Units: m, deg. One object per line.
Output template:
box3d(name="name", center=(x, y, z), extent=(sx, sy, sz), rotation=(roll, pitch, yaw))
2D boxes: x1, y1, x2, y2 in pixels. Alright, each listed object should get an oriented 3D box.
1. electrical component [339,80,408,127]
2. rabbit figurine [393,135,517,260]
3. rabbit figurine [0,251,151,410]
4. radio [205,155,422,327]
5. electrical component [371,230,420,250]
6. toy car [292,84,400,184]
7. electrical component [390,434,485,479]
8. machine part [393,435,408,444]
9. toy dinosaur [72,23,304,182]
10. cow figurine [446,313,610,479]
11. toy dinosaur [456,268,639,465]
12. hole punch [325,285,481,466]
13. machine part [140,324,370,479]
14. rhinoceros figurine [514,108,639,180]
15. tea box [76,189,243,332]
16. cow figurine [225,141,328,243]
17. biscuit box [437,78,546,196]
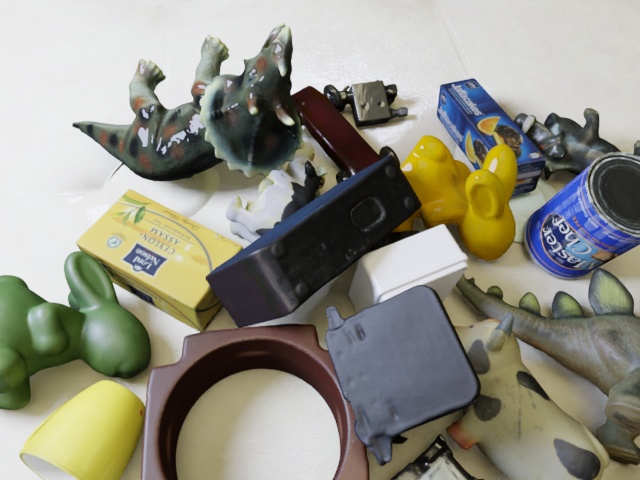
box3d(name="electrical component", center=(0.076, -0.212, 0.824), extent=(0.102, 0.045, 0.078), rotation=(-17, 86, -10))
box3d(name="rabbit figurine", center=(0.176, -0.052, 0.669), extent=(0.173, 0.162, 0.122), rotation=(42, 49, 4))
box3d(name="rabbit figurine", center=(-0.267, 0.101, 0.571), extent=(0.170, 0.121, 0.159), rotation=(9, 47, -19))
box3d(name="radio", center=(-0.001, -0.002, 0.587), extent=(0.229, 0.131, 0.073), rotation=(-38, 99, -33))
box3d(name="electrical component", center=(0.100, 0.012, 0.657), extent=(0.094, 0.063, 0.021), rotation=(-4, 56, -6))
box3d(name="toy car", center=(0.027, -0.142, 0.766), extent=(0.089, 0.053, 0.202), rotation=(-34, 67, -12))
box3d(name="electrical component", center=(0.096, 0.250, 0.502), extent=(0.119, 0.047, 0.075), rotation=(-37, 64, -24))
box3d(name="machine part", center=(0.087, 0.143, 0.560), extent=(0.039, 0.084, 0.139), rotation=(4, 58, 35))
box3d(name="toy dinosaur", center=(-0.177, -0.140, 0.690), extent=(0.405, 0.131, 0.192), rotation=(-17, 53, 24))
box3d(name="cow figurine", center=(0.187, 0.160, 0.528), extent=(0.127, 0.085, 0.195), rotation=(-46, 65, 1))
box3d(name="toy dinosaur", center=(0.344, 0.131, 0.570), extent=(0.472, 0.105, 0.198), rotation=(20, 50, 13))
box3d(name="hole punch", center=(0.076, 0.115, 0.492), extent=(0.116, 0.092, 0.142), rotation=(-25, 69, 10))
box3d(name="machine part", center=(-0.061, 0.189, 0.516), extent=(0.201, 0.087, 0.201), rotation=(-3, 56, -7))
box3d(name="rhinoceros figurine", center=(0.360, -0.122, 0.761), extent=(0.190, 0.073, 0.112), rotation=(36, 72, 18))
box3d(name="tea box", center=(-0.184, 0.022, 0.635), extent=(0.170, 0.068, 0.098), rotation=(25, 57, 13))
box3d(name="cow figurine", center=(-0.037, -0.057, 0.695), extent=(0.098, 0.068, 0.167), rotation=(33, 63, 12))
box3d(name="biscuit box", center=(0.234, -0.149, 0.761), extent=(0.063, 0.059, 0.203), rotation=(-14, 49, -10))
